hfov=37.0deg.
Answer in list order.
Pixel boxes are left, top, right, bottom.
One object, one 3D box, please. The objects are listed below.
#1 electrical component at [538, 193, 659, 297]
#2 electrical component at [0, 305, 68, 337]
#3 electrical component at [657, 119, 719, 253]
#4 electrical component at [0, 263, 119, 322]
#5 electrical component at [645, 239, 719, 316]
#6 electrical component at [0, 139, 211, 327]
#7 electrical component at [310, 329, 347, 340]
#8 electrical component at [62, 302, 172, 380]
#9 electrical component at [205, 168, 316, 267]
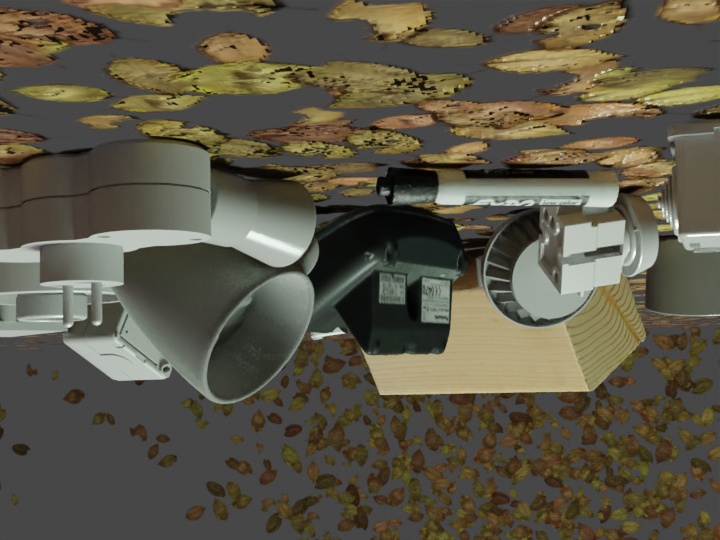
[{"bbox_3d":[0.134,-0.018,0.608,0.055,0.066,0.048,-8,-149,-9],"label":"electrical component"},{"bbox_3d":[-0.287,0.012,0.729,0.150,0.061,0.089,4,172,-43],"label":"electrical component"},{"bbox_3d":[0.181,-0.035,0.463,0.100,0.048,0.100,-2,176,18],"label":"electrical component"},{"bbox_3d":[-0.184,0.000,0.640,0.108,0.060,0.108,-2,174,0],"label":"electrical component"},{"bbox_3d":[0.266,0.005,0.815,0.099,0.064,0.099,-2,174,0],"label":"electrical component"},{"bbox_3d":[-0.126,-0.011,0.485,0.138,0.073,0.052,-6,173,34],"label":"electrical component"},{"bbox_3d":[-0.004,0.031,1.043,0.096,0.061,0.062,-8,177,-5],"label":"electrical component"},{"bbox_3d":[-0.165,0.025,0.781,0.061,0.096,0.061,-5,144,31],"label":"electrical component"},{"bbox_3d":[-0.059,-0.027,0.515,0.044,0.044,0.065,-7,168,40],"label":"electrical component"}]
